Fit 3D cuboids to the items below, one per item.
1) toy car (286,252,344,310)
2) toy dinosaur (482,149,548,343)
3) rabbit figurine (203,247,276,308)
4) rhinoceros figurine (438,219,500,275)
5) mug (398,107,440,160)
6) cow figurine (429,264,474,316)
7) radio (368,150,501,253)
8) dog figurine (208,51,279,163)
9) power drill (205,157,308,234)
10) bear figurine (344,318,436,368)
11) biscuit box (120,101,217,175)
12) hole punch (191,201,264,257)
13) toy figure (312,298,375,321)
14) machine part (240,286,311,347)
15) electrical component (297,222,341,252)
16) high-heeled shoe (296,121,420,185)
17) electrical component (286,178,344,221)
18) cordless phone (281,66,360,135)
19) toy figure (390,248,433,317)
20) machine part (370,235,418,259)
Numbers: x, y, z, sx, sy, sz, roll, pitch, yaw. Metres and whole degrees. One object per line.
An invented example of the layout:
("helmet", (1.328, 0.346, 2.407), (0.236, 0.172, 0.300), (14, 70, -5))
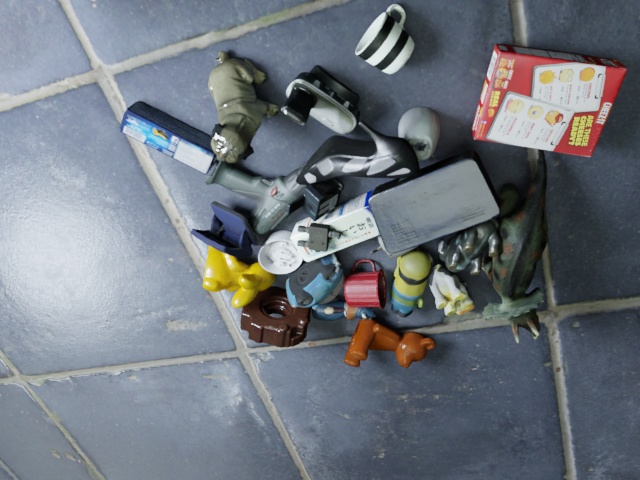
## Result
("toy car", (0.002, 0.095, 1.260), (0.161, 0.109, 0.102), (-42, 131, 19))
("toy dinosaur", (0.398, 0.026, 1.073), (0.131, 0.192, 0.404), (0, 124, 9))
("rabbit figurine", (-0.184, 0.077, 1.261), (0.173, 0.162, 0.121), (11, 114, -17))
("rhinoceros figurine", (0.300, 0.011, 1.110), (0.073, 0.112, 0.190), (8, 156, -8))
("mug", (0.184, -0.185, 1.024), (0.081, 0.107, 0.109), (14, 123, 3))
("cow figurine", (0.294, 0.115, 1.209), (0.068, 0.098, 0.167), (-29, 151, 16))
("radio", (0.215, -0.073, 1.033), (0.230, 0.073, 0.131), (-21, 105, 21))
("dog figurine", (-0.168, -0.249, 1.001), (0.121, 0.191, 0.172), (-29, 112, 26))
("power drill", (-0.126, -0.132, 1.146), (0.207, 0.086, 0.232), (27, 124, -15))
("bear figurine", (0.174, 0.270, 1.323), (0.196, 0.132, 0.120), (24, 153, -1))
("biscuit box", (-0.311, -0.215, 1.128), (0.203, 0.063, 0.059), (27, 125, -7))
("hole punch", (-0.208, -0.008, 1.189), (0.142, 0.092, 0.115), (22, 158, 27))
("toy figure", (0.058, 0.170, 1.312), (0.155, 0.064, 0.057), (-3, 114, 14))
("machine part", (-0.105, 0.179, 1.288), (0.179, 0.179, 0.056), (11, 121, 4))
("electrical component", (-0.002, -0.003, 1.140), (0.094, 0.021, 0.063), (7, 120, 9))
("high-heeled shoe", (0.069, -0.133, 1.026), (0.145, 0.086, 0.249), (40, 141, -17))
("electrical component", (-0.011, -0.081, 1.117), (0.048, 0.119, 0.074), (43, 146, 21))
("cordless phone", (0.001, -0.234, 0.981), (0.146, 0.184, 0.088), (33, 119, -11))
("toy figure", (0.206, 0.101, 1.221), (0.082, 0.089, 0.180), (9, 122, -4))
("machine part", (0.209, -0.030, 1.141), (0.243, 0.079, 0.079), (-34, 111, 28))
